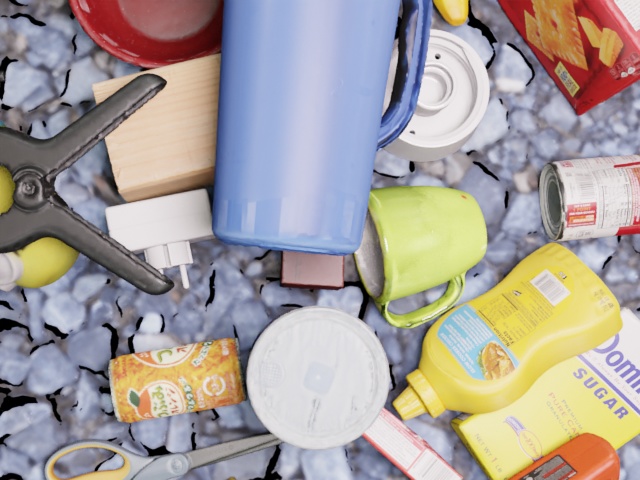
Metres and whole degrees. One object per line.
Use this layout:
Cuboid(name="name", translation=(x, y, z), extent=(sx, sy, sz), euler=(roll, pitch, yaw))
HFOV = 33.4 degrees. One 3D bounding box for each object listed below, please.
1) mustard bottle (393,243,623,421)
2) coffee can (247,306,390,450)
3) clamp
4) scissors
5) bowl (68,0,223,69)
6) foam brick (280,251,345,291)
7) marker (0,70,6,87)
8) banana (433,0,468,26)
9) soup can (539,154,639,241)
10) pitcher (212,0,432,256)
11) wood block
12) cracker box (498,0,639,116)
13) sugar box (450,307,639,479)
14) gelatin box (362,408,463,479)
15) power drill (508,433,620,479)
Cuboid(name="mustard bottle", translation=(0.142, 0.086, 0.867), extent=(0.191, 0.058, 0.096), euler=(-33, 47, -4))
Cuboid(name="coffee can", translation=(-0.006, 0.103, 0.828), extent=(0.102, 0.140, 0.103), euler=(0, 86, -4))
Cuboid(name="clamp", translation=(-0.206, -0.029, 0.796), extent=(0.210, 0.036, 0.164), euler=(-9, 89, 1))
Cuboid(name="scissors", translation=(-0.125, 0.204, 0.877), extent=(0.201, 0.016, 0.096), euler=(1, 87, -3))
Cuboid(name="bowl", translation=(-0.127, -0.215, 0.887), extent=(0.162, 0.055, 0.162), euler=(0, 86, -3))
Cuboid(name="foam brick", translation=(-0.006, 0.001, 0.881), extent=(0.053, 0.051, 0.078), euler=(4, 86, -2))
Cuboid(name="marker", translation=(-0.323, -0.129, 0.888), extent=(0.121, 0.020, 0.020), euler=(-8, 86, -4))
Cuboid(name="banana", translation=(0.065, -0.269, 0.909), extent=(0.198, 0.037, 0.069), euler=(43, 73, -4))
Cuboid(name="soup can", translation=(0.242, -0.036, 0.890), extent=(0.102, 0.068, 0.068), euler=(-5, 86, -3))
Cuboid(name="pitcher", translation=(-0.003, -0.112, 0.769), extent=(0.149, 0.145, 0.243), euler=(6, 88, 9))
Cuboid(name="wood block", translation=(-0.068, -0.100, 0.866), extent=(0.206, 0.090, 0.091), euler=(-14, 86, -4))
Cuboid(name="cracker box", translation=(0.194, -0.216, 0.852), extent=(0.072, 0.164, 0.214), euler=(-36, 89, -8))
Cuboid(name="sugar box", translation=(0.207, 0.141, 0.886), extent=(0.176, 0.048, 0.093), euler=(-35, 89, -4))
Cuboid(name="gelatin box", translation=(0.069, 0.168, 0.862), extent=(0.089, 0.073, 0.030), euler=(41, 85, 1))
Cuboid(name="power drill", translation=(0.232, 0.249, 0.849), extent=(0.184, 0.057, 0.187), euler=(-31, 107, -7))
